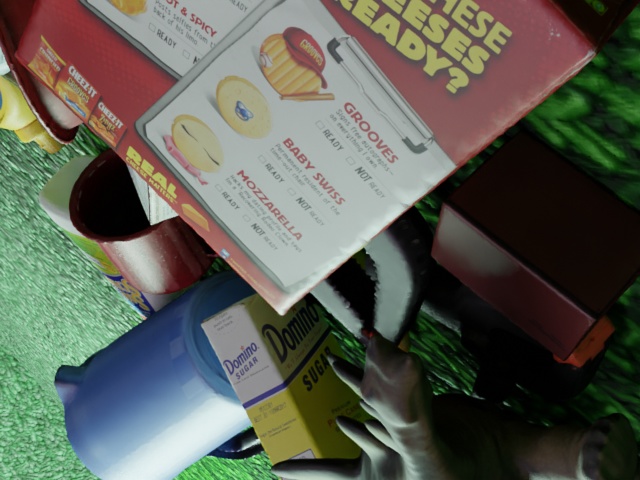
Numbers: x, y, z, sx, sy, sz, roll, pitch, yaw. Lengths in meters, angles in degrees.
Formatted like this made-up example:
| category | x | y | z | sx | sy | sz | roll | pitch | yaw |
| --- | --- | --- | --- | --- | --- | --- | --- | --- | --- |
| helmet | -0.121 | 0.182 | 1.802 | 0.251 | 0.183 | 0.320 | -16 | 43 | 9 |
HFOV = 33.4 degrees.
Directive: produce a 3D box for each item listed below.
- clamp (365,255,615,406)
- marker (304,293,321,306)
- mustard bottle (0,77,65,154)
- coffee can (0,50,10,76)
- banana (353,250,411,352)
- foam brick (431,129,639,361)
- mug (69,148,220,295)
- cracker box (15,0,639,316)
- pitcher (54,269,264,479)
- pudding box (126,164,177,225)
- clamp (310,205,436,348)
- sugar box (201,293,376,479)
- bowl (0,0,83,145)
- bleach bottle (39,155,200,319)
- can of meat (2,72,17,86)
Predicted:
| category | x | y | z | sx | sy | sz | roll | pitch | yaw |
| --- | --- | --- | --- | --- | --- | --- | --- | --- | --- |
| clamp | 0.098 | 0.056 | 0.565 | 0.120 | 0.039 | 0.172 | 46 | 167 | -22 |
| marker | -0.032 | -0.002 | 0.721 | 0.121 | 0.020 | 0.020 | 53 | 158 | -21 |
| mustard bottle | -0.260 | -0.146 | 0.826 | 0.096 | 0.058 | 0.191 | 7 | 138 | 55 |
| coffee can | -0.226 | -0.164 | 0.599 | 0.140 | 0.102 | 0.103 | 70 | 159 | 4 |
| banana | -0.006 | -0.002 | 0.658 | 0.198 | 0.037 | 0.069 | 48 | 177 | -3 |
| foam brick | 0.094 | 0.003 | 0.453 | 0.078 | 0.051 | 0.053 | 39 | 160 | 15 |
| mug | -0.111 | -0.012 | 0.769 | 0.117 | 0.093 | 0.081 | 6 | 148 | 23 |
| cracker box | -0.010 | -0.083 | 0.394 | 0.164 | 0.072 | 0.214 | 45 | 143 | -2 |
| pitcher | -0.099 | 0.117 | 0.869 | 0.243 | 0.148 | 0.145 | -36 | 76 | 51 |
| pudding box | -0.106 | -0.072 | 0.663 | 0.113 | 0.039 | 0.090 | 106 | 140 | -69 |
| clamp | -0.004 | -0.028 | 0.531 | 0.165 | 0.036 | 0.210 | 12 | 135 | 34 |
| sugar box | -0.005 | 0.117 | 0.726 | 0.048 | 0.093 | 0.176 | -28 | 85 | 27 |
| bowl | -0.129 | -0.134 | 0.550 | 0.162 | 0.055 | 0.162 | -17 | -88 | -89 |
| bleach bottle | -0.145 | 0.036 | 0.947 | 0.103 | 0.068 | 0.250 | 20 | 151 | 40 |
| can of meat | -0.186 | -0.143 | 0.697 | 0.102 | 0.057 | 0.084 | 33 | 154 | 27 |
